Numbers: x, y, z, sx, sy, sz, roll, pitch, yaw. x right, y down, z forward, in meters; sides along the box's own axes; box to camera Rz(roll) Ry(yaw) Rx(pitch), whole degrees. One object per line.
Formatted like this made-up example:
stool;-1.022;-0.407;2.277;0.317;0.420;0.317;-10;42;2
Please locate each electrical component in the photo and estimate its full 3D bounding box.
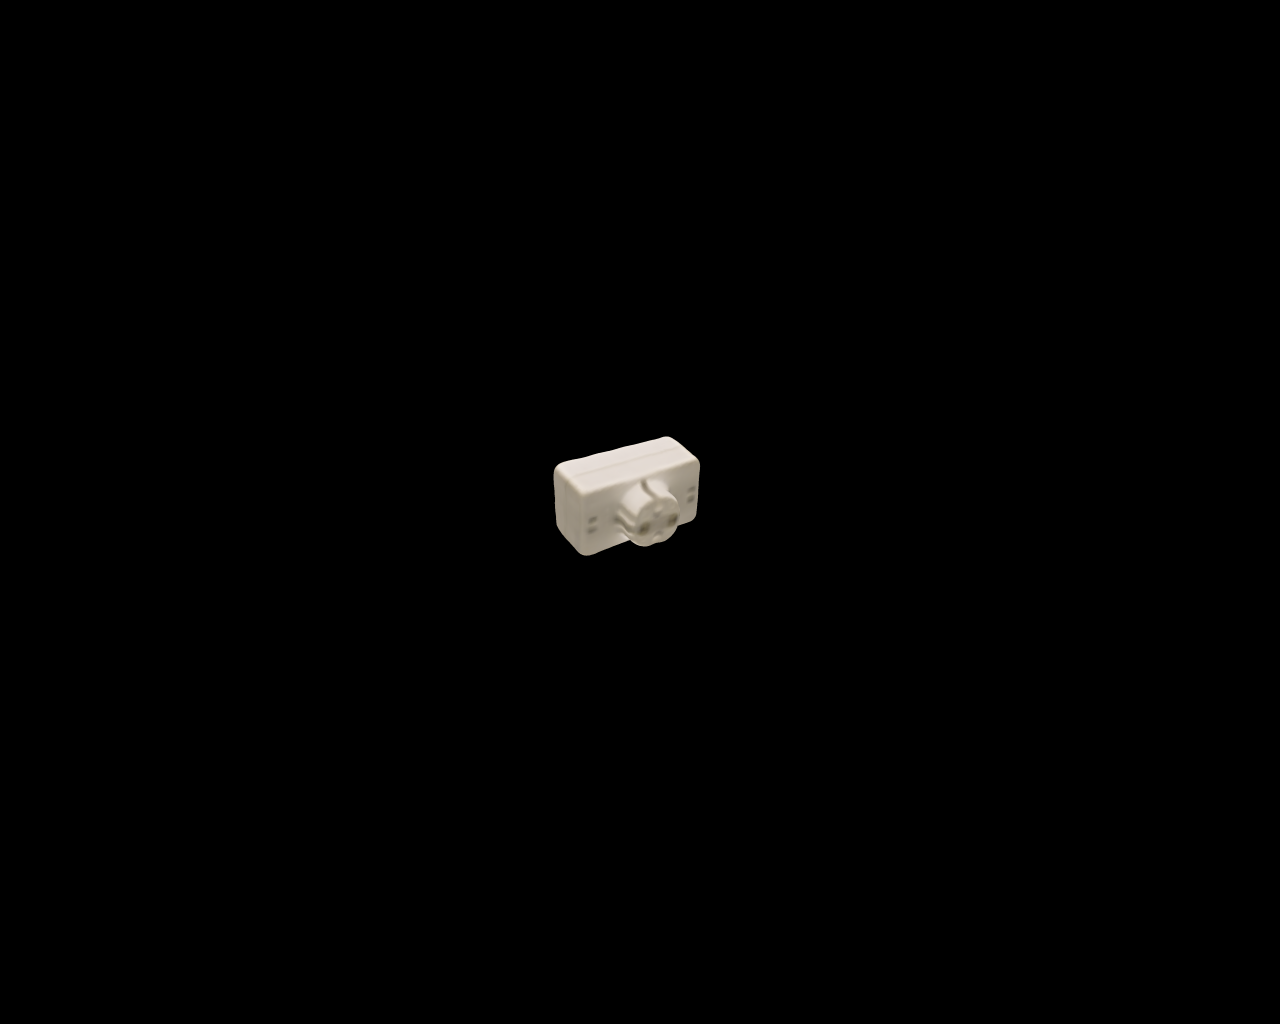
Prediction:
electrical component;0.001;-0.003;0.650;0.083;0.047;0.076;-17;36;-24
